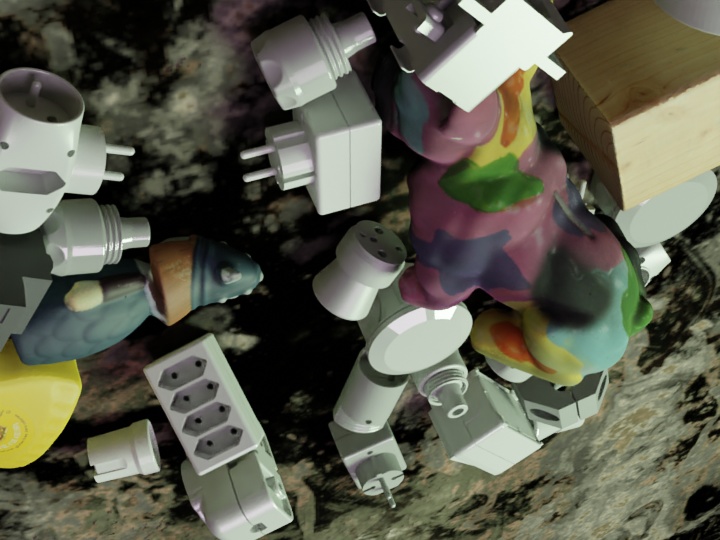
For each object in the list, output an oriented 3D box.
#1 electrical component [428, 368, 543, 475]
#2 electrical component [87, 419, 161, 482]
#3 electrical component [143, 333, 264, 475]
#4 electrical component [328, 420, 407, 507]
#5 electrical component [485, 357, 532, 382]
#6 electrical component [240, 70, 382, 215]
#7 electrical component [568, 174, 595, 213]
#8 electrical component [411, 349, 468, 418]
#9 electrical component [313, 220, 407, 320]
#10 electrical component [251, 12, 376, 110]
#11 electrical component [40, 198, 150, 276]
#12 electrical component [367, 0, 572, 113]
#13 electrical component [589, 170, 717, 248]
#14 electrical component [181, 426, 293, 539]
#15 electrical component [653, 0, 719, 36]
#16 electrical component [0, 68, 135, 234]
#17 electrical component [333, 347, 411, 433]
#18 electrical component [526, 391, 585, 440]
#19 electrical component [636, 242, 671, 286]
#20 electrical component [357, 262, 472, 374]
[{"bbox_3d":[0.111,0.139,0.949,0.061,0.061,0.096,-37,142,16],"label":"electrical component"},{"bbox_3d":[-0.176,0.136,0.799,0.046,0.040,0.040,-14,143,-6],"label":"electrical component"},{"bbox_3d":[-0.106,0.090,0.761,0.047,0.083,0.075,-27,-178,3],"label":"electrical component"},{"bbox_3d":[0.013,0.165,0.912,0.047,0.076,0.065,-23,144,-2],"label":"electrical component"},{"bbox_3d":[0.153,0.052,0.880,0.079,0.043,0.077,4,135,-34],"label":"electrical component"},{"bbox_3d":[-0.031,-0.068,0.618,0.077,0.047,0.065,-16,143,-12],"label":"electrical component"},{"bbox_3d":[0.144,-0.029,0.761,0.047,0.066,0.076,1,108,-30],"label":"electrical component"},{"bbox_3d":[0.066,0.088,0.859,0.043,0.062,0.043,-16,143,-12],"label":"electrical component"},{"bbox_3d":[0.000,0.000,0.725,0.045,0.045,0.055,8,133,-37],"label":"electrical component"},{"bbox_3d":[-0.023,-0.115,0.568,0.062,0.043,0.043,-26,144,0],"label":"electrical component"},{"bbox_3d":[-0.152,-0.020,0.613,0.062,0.043,0.043,-6,140,-27],"label":"electrical component"},{"bbox_3d":[0.040,-0.138,0.508,0.063,0.121,0.079,-40,142,24],"label":"electrical component"},{"bbox_3d":[0.207,-0.058,0.766,0.080,0.051,0.080,-16,143,-12],"label":"electrical component"},{"bbox_3d":[-0.098,0.159,0.825,0.059,0.095,0.053,-27,144,3],"label":"electrical component"},{"bbox_3d":[0.211,-0.179,0.573,0.108,0.108,0.060,-17,137,-10],"label":"electrical component"},{"bbox_3d":[-0.158,-0.059,0.560,0.079,0.043,0.077,4,136,-33],"label":"electrical component"},{"bbox_3d":[0.007,0.101,0.857,0.043,0.043,0.081,-4,139,-26],"label":"electrical component"},{"bbox_3d":[0.176,0.135,1.002,0.065,0.044,0.044,-9,142,-29],"label":"electrical component"},{"bbox_3d":[0.187,-0.011,0.819,0.077,0.044,0.079,-33,143,12],"label":"electrical component"},{"bbox_3d":[0.037,0.036,0.786,0.080,0.051,0.080,-16,143,-12],"label":"electrical component"}]
